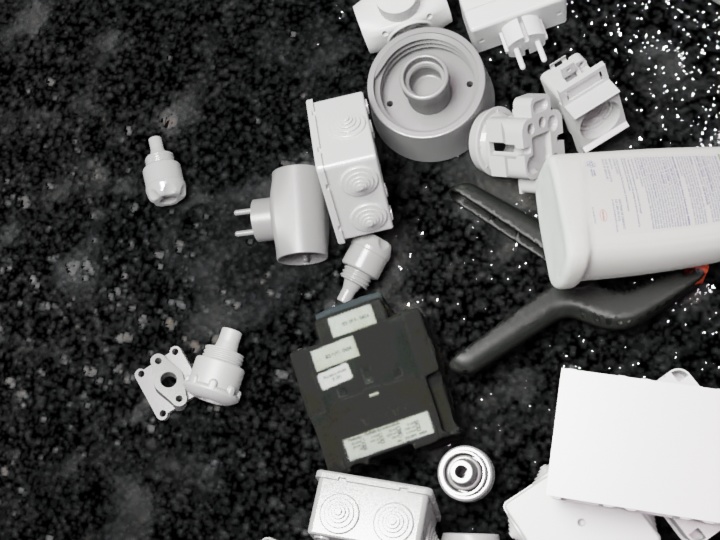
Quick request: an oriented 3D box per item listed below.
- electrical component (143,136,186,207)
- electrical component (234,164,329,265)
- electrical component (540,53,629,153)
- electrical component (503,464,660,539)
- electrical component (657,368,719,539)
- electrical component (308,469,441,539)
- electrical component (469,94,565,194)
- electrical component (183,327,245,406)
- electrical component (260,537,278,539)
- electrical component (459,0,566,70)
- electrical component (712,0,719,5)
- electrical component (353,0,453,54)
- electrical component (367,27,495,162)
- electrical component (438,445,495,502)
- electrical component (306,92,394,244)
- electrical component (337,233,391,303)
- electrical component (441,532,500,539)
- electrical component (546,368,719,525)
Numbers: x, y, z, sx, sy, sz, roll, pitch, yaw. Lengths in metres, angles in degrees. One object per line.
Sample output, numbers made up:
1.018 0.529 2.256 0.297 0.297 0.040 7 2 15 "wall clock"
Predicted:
-0.175 -0.089 0.949 0.035 0.035 0.061 -18 72 7 "electrical component"
-0.069 -0.044 0.913 0.079 0.043 0.077 -7 76 9 "electrical component"
0.181 -0.138 0.874 0.042 0.081 0.063 -31 51 3 "electrical component"
0.167 0.190 0.811 0.100 0.048 0.099 -34 73 2 "electrical component"
0.243 0.139 0.804 0.078 0.057 0.113 -36 73 1 "electrical component"
0.012 0.193 0.816 0.100 0.099 0.048 7 66 12 "electrical component"
0.126 -0.103 0.874 0.057 0.058 0.078 10 116 45 "electrical component"
-0.116 0.079 0.895 0.048 0.048 0.062 14 74 14 "electrical component"
-0.050 0.277 0.830 0.109 0.056 0.108 19 82 14 "electrical component"
0.135 -0.205 0.909 0.083 0.047 0.075 -18 75 6 "electrical component"
0.320 -0.228 0.880 0.055 0.045 0.045 38 87 17 "electrical component"
0.034 -0.226 0.916 0.077 0.079 0.044 -20 74 6 "electrical component"
0.057 -0.151 0.905 0.108 0.060 0.108 -2 77 10 "electrical component"
0.081 0.156 0.828 0.043 0.062 0.043 -2 77 10 "electrical component"
-0.007 -0.084 0.875 0.048 0.099 0.099 -13 47 3 "electrical component"
0.000 0.000 0.895 0.035 0.035 0.061 27 85 15 "electrical component"
0.099 0.238 0.808 0.079 0.044 0.077 -7 74 35 "electrical component"
0.211 0.125 0.749 0.150 0.061 0.089 7 79 13 "electrical component"
